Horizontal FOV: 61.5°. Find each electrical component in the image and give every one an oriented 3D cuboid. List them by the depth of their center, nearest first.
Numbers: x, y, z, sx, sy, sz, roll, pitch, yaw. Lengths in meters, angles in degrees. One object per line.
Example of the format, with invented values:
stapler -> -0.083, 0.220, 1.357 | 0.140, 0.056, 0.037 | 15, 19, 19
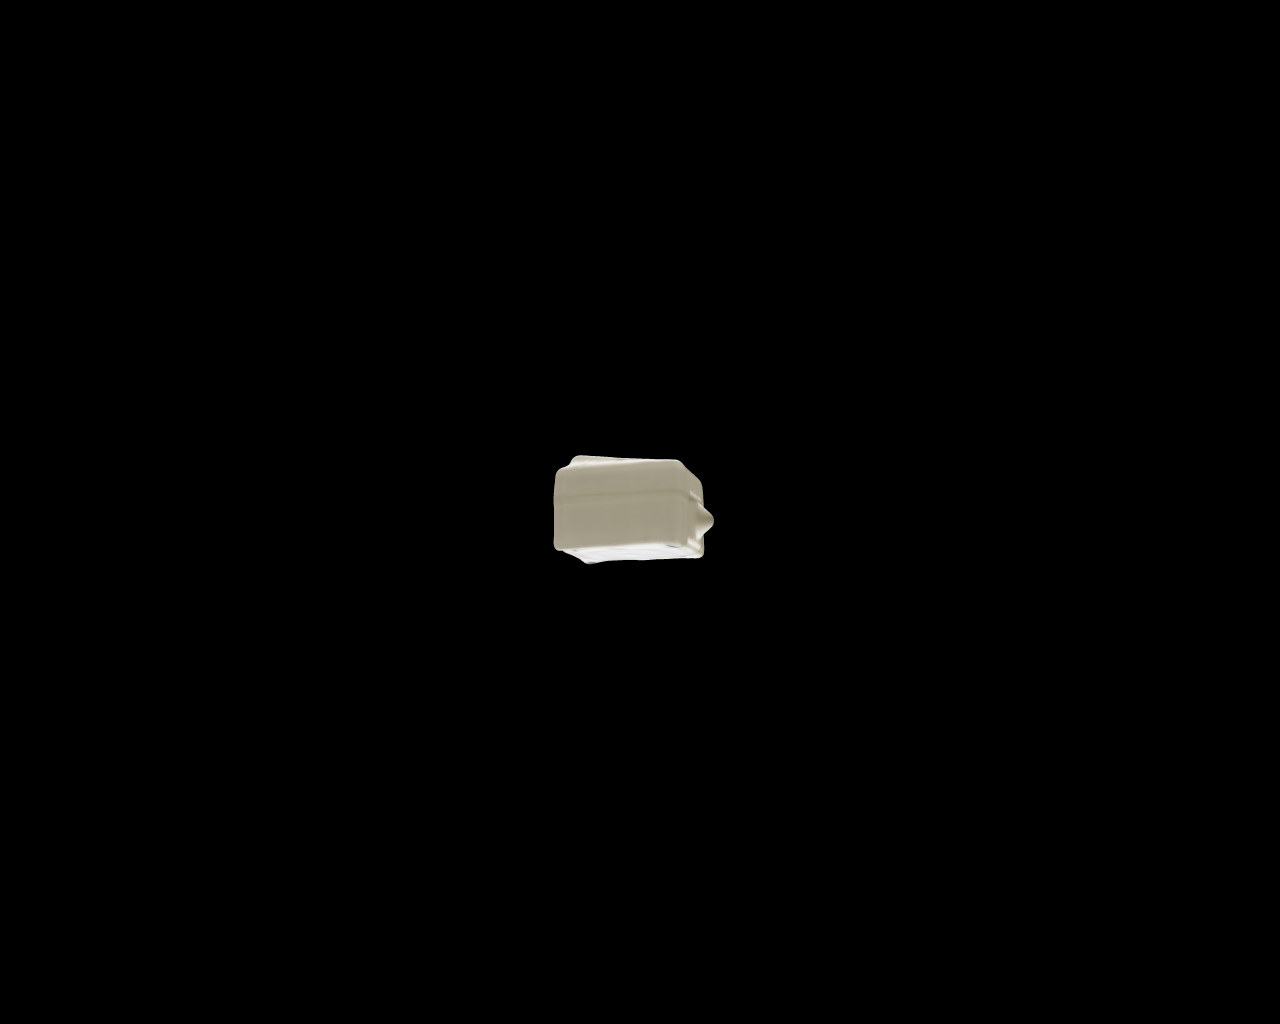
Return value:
electrical component -> 0.001, -0.003, 0.650 | 0.096, 0.061, 0.061 | -3, -11, 16
